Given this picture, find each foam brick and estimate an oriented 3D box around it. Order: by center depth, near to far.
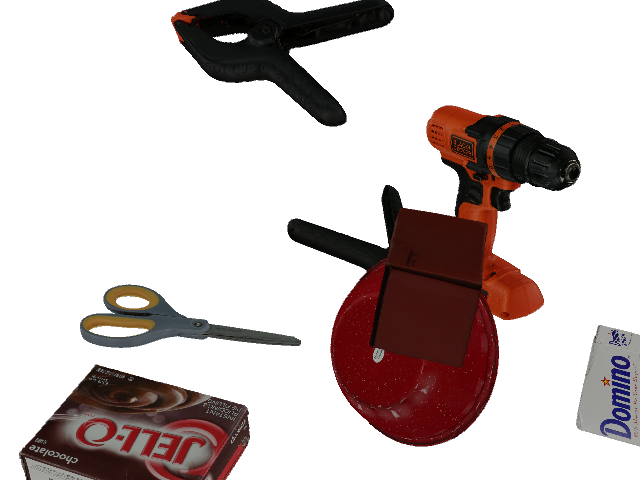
[{"bbox_3d":[0.060,0.023,0.585,0.053,0.051,0.078,12,27,6],"label":"foam brick"}]

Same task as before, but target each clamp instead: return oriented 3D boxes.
[{"bbox_3d":[-0.030,-0.158,0.826,0.172,0.120,0.039,23,-32,20],"label":"clamp"},{"bbox_3d":[0.073,0.022,1.173,0.164,0.036,0.210,-16,50,-33],"label":"clamp"}]

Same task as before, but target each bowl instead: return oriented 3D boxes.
[{"bbox_3d":[0.062,0.089,0.867,0.162,0.162,0.055,0,-2,40],"label":"bowl"}]

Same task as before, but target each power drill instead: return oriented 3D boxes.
[{"bbox_3d":[0.171,-0.024,1.000,0.057,0.188,0.185,-17,27,-26],"label":"power drill"}]

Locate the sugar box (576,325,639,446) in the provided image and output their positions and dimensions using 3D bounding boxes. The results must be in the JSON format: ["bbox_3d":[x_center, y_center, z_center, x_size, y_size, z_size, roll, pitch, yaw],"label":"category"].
[{"bbox_3d":[0.319,0.142,0.930,0.176,0.093,0.048,12,23,16],"label":"sugar box"}]

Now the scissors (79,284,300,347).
[{"bbox_3d":[-0.124,0.072,1.008,0.201,0.016,0.096,-1,33,-8],"label":"scissors"}]

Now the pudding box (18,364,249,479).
[{"bbox_3d":[-0.112,0.128,0.657,0.114,0.039,0.090,11,33,18],"label":"pudding box"}]
